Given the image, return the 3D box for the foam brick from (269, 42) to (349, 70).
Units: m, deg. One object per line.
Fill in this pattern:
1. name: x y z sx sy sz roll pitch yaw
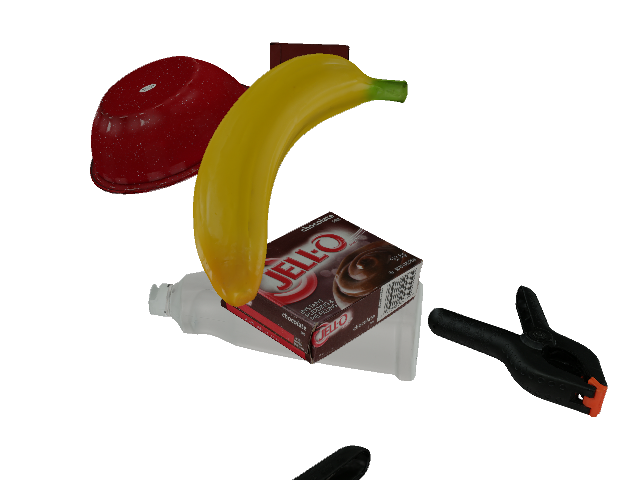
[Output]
1. foam brick: -0.012 -0.186 1.150 0.078 0.051 0.053 -1 11 -14

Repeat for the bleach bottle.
1. bleach bottle: -0.034 0.069 0.978 0.251 0.068 0.102 5 28 7

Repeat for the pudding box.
1. pudding box: 0.001 0.029 0.735 0.090 0.039 0.113 30 39 34

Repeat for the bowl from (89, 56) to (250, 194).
1. bowl: -0.135 -0.109 0.909 0.162 0.055 0.162 -17 35 12

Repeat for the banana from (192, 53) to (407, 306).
1. banana: -0.021 -0.046 0.537 0.070 0.037 0.197 20 46 17

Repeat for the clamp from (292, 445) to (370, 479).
1. clamp: -0.052 0.187 0.638 0.210 0.036 0.164 -4 29 1

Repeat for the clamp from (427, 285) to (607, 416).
1. clamp: 0.192 0.092 0.943 0.120 0.039 0.172 -24 43 -34
